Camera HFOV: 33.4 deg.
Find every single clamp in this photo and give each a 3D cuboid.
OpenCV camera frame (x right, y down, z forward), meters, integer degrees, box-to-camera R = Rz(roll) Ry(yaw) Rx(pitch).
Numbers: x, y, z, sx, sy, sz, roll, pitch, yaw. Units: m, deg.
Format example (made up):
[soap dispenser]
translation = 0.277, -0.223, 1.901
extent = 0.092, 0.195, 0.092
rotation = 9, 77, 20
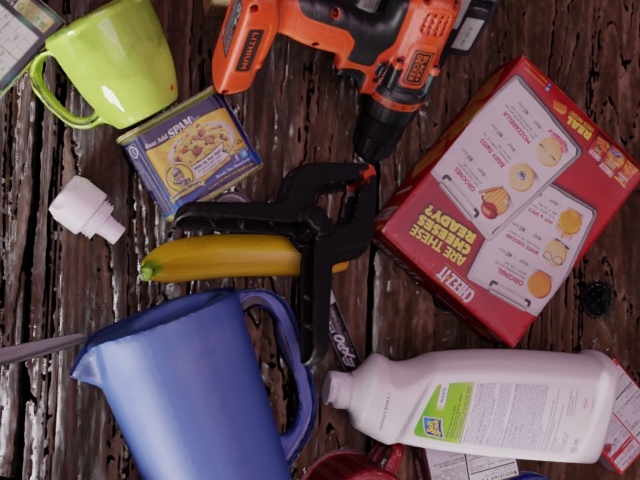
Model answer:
[clamp]
translation = -0.006, 0.001, 0.902
extent = 0.164, 0.036, 0.209
rotation = 53, 46, 3

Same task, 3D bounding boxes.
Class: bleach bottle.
[bleach bottle]
translation = 0.127, 0.134, 0.925
extent = 0.250, 0.068, 0.102
rotation = 8, 99, -14

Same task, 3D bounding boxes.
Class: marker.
[marker]
translation = 0.024, 0.100, 0.966
extent = 0.020, 0.020, 0.121
rotation = -24, 94, -14

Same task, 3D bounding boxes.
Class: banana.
[banana]
translation = -0.073, 0.019, 0.920
extent = 0.197, 0.070, 0.037
rotation = -5, 116, -30

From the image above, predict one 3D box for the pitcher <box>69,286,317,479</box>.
[pitcher]
translation = -0.084, 0.164, 0.883
extent = 0.149, 0.144, 0.243
rotation = -16, 97, 25

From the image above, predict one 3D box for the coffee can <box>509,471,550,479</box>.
[coffee can]
translation = 0.208, 0.267, 0.945
extent = 0.102, 0.140, 0.103
rotation = 1, 88, -15

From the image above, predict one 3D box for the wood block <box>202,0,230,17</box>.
[wood block]
translation = -0.065, -0.308, 0.924
extent = 0.090, 0.090, 0.206
rotation = -8, 90, -15

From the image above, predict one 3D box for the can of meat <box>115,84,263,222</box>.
[can of meat]
translation = -0.110, -0.075, 0.920
extent = 0.102, 0.057, 0.084
rotation = -32, 97, -14

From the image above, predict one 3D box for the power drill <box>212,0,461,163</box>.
[power drill]
translation = 0.008, -0.149, 0.904
extent = 0.187, 0.057, 0.185
rotation = 6, 130, -20

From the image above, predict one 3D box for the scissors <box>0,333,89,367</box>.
[scissors]
translation = -0.303, 0.088, 0.883
extent = 0.201, 0.016, 0.096
rotation = -28, 95, -14

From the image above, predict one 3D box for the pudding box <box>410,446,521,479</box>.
[pudding box]
translation = 0.128, 0.173, 0.982
extent = 0.090, 0.039, 0.113
rotation = -12, 93, -15

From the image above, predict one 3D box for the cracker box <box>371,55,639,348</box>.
[cracker box]
translation = 0.170, -0.035, 0.984
extent = 0.164, 0.072, 0.213
rotation = 41, 80, -9

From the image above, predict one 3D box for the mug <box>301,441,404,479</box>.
[mug]
translation = 0.039, 0.225, 0.933
extent = 0.093, 0.082, 0.117
rotation = 35, 80, -11

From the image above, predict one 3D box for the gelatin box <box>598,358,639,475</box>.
[gelatin box]
translation = 0.280, 0.169, 1.026
extent = 0.073, 0.030, 0.089
rotation = -44, 99, -14
